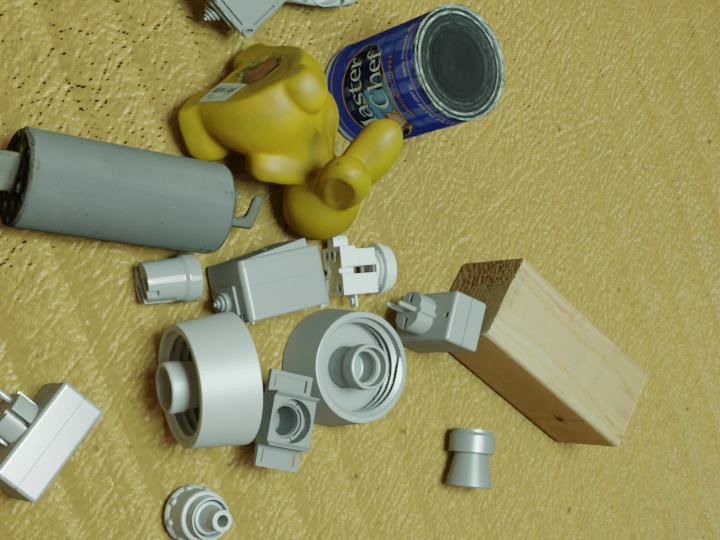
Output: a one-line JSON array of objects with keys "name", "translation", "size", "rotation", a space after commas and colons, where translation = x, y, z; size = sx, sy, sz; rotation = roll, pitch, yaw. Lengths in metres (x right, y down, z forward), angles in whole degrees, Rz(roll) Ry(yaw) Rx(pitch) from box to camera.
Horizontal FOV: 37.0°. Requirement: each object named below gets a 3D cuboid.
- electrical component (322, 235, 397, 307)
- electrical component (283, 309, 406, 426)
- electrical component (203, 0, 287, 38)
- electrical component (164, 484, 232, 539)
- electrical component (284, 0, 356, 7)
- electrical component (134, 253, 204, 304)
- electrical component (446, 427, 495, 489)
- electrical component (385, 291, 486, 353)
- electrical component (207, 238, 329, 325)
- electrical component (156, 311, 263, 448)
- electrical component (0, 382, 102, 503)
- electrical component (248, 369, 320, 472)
[{"name": "electrical component", "translation": [0.000, 0.000, 0.986], "size": [0.055, 0.048, 0.066], "rotation": [-4, 88, -28]}, {"name": "electrical component", "translation": [-0.008, 0.087, 0.962], "size": [0.108, 0.060, 0.108], "rotation": [4, 83, -35]}, {"name": "electrical component", "translation": [-0.101, -0.249, 0.912], "size": [0.096, 0.061, 0.061], "rotation": [-44, 141, 1]}, {"name": "electrical component", "translation": [-0.125, 0.199, 0.866], "size": [0.048, 0.062, 0.048], "rotation": [4, 83, -35]}, {"name": "electrical component", "translation": [-0.040, -0.281, 0.976], "size": [0.077, 0.044, 0.079], "rotation": [-6, 112, -36]}, {"name": "electrical component", "translation": [-0.156, 0.008, 0.878], "size": [0.046, 0.040, 0.040], "rotation": [-7, 90, -31]}, {"name": "electrical component", "translation": [0.108, 0.183, 1.044], "size": [0.045, 0.045, 0.055], "rotation": [13, 78, -34]}, {"name": "electrical component", "translation": [0.059, 0.043, 0.999], "size": [0.076, 0.083, 0.047], "rotation": [24, 72, -31]}, {"name": "electrical component", "translation": [-0.084, 0.011, 0.914], "size": [0.096, 0.062, 0.061], "rotation": [-13, 93, -36]}, {"name": "electrical component", "translation": [-0.127, 0.090, 0.852], "size": [0.060, 0.108, 0.108], "rotation": [-6, 89, -29]}, {"name": "electrical component", "translation": [-0.250, 0.115, 0.795], "size": [0.076, 0.047, 0.083], "rotation": [45, 62, -22]}, {"name": "electrical component", "translation": [-0.072, 0.127, 0.911], "size": [0.042, 0.064, 0.081], "rotation": [17, 76, -32]}]
